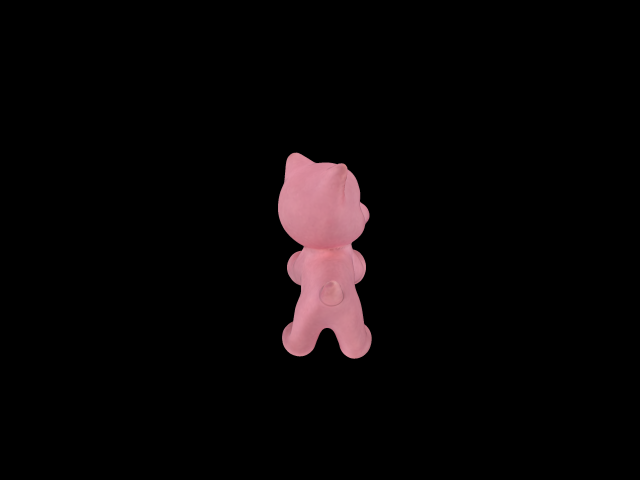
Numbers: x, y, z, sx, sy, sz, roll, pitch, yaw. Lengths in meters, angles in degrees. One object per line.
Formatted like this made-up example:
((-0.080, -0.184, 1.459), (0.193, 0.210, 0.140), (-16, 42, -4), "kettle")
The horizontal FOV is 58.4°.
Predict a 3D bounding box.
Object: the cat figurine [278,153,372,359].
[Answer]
((0.004, 0.001, 0.400), (0.067, 0.118, 0.127), (-2, 50, -2), "cat figurine")
